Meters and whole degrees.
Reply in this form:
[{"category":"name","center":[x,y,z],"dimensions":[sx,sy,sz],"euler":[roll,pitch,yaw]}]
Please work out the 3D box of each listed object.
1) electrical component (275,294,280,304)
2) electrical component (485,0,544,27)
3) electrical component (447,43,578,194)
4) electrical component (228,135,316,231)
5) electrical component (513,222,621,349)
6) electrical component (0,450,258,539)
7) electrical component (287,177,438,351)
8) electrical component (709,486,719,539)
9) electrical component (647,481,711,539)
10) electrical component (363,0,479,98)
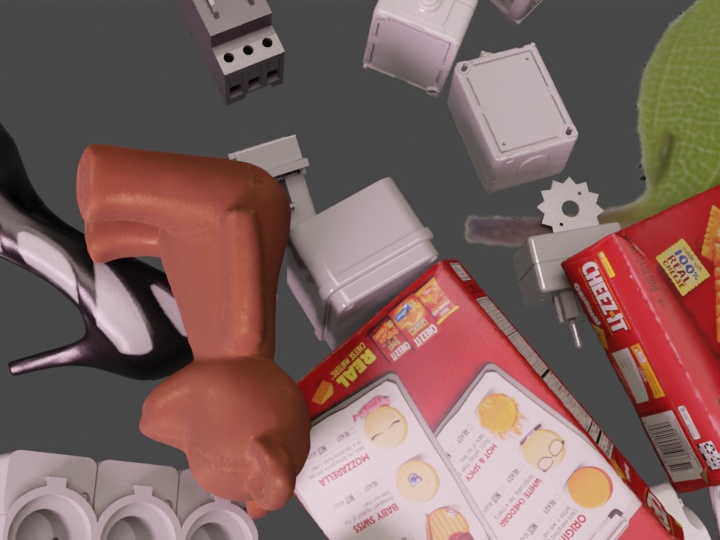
[{"category":"electrical component","center":[-0.088,-0.001,0.715],"dimensions":[0.078,0.040,0.040],"euler":[37,74,5]},{"category":"electrical component","center":[0.145,-0.290,0.811],"dimensions":[0.105,0.060,0.186],"euler":[42,74,7]},{"category":"electrical component","center":[0.102,-0.110,0.758],"dimensions":[0.062,0.061,0.096],"euler":[-17,68,-10]},{"category":"electrical component","center":[-0.057,-0.054,0.719],"dimensions":[0.042,0.081,0.063],"euler":[-18,99,-10]},{"category":"electrical component","center":[0.148,0.015,0.729],"dimensions":[0.066,0.047,0.076],"euler":[-10,75,-8]},{"category":"electrical component","center":[-0.140,0.157,0.618],"dimensions":[0.150,0.062,0.089],"euler":[14,70,-32]},{"category":"electrical component","center":[0.000,0.000,0.685],"dimensions":[0.078,0.113,0.057],"euler":[-30,76,-13]},{"category":"electrical component","center":[0.283,0.180,0.667],"dimensions":[0.109,0.056,0.108],"euler":[-12,73,25]},{"category":"electrical component","center":[0.190,0.185,0.682],"dimensions":[0.056,0.050,0.089],"euler":[-18,76,-9]},{"category":"electrical component","center":[0.045,-0.176,0.749],"dimensions":[0.062,0.096,0.061],"euler":[22,73,1]}]
